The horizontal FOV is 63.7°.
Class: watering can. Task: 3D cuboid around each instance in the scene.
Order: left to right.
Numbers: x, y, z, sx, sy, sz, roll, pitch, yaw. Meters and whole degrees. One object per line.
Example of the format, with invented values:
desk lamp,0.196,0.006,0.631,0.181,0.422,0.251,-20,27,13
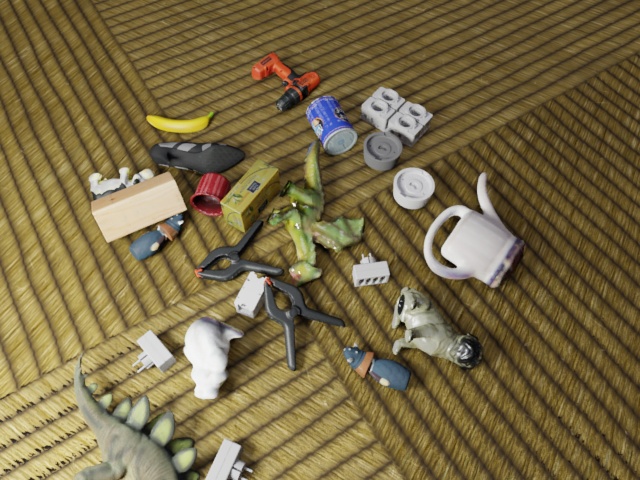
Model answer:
watering can,0.409,-0.021,1.292,0.226,0.102,0.353,35,63,17

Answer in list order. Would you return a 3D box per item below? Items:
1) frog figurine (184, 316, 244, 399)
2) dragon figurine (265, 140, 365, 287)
frog figurine,-0.245,0.251,1.108,0.137,0.121,0.162,6,62,41
dragon figurine,0.004,-0.067,1.335,0.242,0.120,0.418,29,63,-4
